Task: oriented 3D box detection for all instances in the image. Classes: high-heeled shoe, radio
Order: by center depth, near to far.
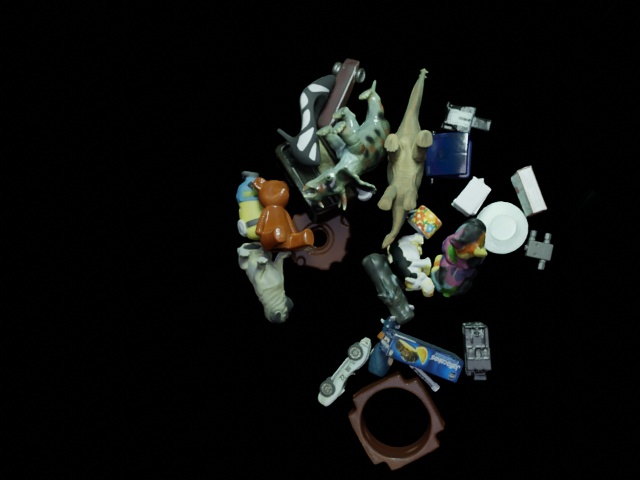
[{"bbox_3d":[0.004,-0.300,1.347,0.145,0.086,0.249,37,77,11],"label":"high-heeled shoe"},{"bbox_3d":[-0.013,-0.162,1.371,0.131,0.073,0.230,-27,71,-13],"label":"radio"}]

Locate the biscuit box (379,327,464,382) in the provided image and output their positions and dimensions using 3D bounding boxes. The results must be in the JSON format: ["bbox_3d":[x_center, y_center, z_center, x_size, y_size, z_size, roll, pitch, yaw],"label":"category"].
[{"bbox_3d":[0.249,0.280,1.311,0.203,0.063,0.059,23,92,-12],"label":"biscuit box"}]

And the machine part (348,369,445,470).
[{"bbox_3d":[0.189,0.441,1.332,0.201,0.087,0.201,-31,84,7],"label":"machine part"}]

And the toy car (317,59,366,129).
[{"bbox_3d":[0.051,-0.378,1.417,0.089,0.053,0.202,23,89,30],"label":"toy car"}]

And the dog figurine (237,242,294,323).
[{"bbox_3d":[-0.149,0.112,1.410,0.121,0.173,0.190,-11,114,-27],"label":"dog figurine"}]

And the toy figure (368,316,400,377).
[{"bbox_3d":[0.166,0.266,1.359,0.064,0.057,0.154,20,89,14],"label":"toy figure"}]

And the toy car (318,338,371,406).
[{"bbox_3d":[0.066,0.332,1.363,0.056,0.073,0.201,38,93,13],"label":"toy car"}]

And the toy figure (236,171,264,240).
[{"bbox_3d":[-0.175,-0.089,1.421,0.089,0.082,0.180,-4,80,21],"label":"toy figure"}]

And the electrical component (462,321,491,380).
[{"bbox_3d":[0.377,0.267,1.297,0.058,0.115,0.134,-4,86,13],"label":"electrical component"}]

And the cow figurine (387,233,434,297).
[{"bbox_3d":[0.223,0.067,1.319,0.098,0.068,0.167,-9,53,-1],"label":"cow figurine"}]

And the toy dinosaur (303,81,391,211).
[{"bbox_3d":[0.108,-0.236,1.317,0.131,0.405,0.192,-11,121,46],"label":"toy dinosaur"}]

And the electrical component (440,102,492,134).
[{"bbox_3d":[0.371,-0.300,1.363,0.119,0.047,0.074,13,90,9],"label":"electrical component"}]

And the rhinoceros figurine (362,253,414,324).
[{"bbox_3d":[0.174,0.118,1.340,0.073,0.112,0.190,-29,75,4],"label":"rhinoceros figurine"}]

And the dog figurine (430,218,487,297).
[{"bbox_3d":[0.331,0.045,1.265,0.109,0.219,0.191,26,90,13],"label":"dog figurine"}]

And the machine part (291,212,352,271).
[{"bbox_3d":[-0.003,-0.004,1.403,0.179,0.056,0.179,-1,86,8],"label":"machine part"}]

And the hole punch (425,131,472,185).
[{"bbox_3d":[0.323,-0.210,1.348,0.116,0.092,0.142,3,91,13],"label":"hole punch"}]

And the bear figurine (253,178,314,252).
[{"bbox_3d":[-0.096,-0.071,1.336,0.132,0.120,0.196,-18,68,50],"label":"bear figurine"}]

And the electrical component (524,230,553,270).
[{"bbox_3d":[0.540,0.026,1.331,0.063,0.021,0.094,11,89,10],"label":"electrical component"}]

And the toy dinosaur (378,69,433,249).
[{"bbox_3d":[0.211,-0.206,1.306,0.105,0.198,0.471,14,91,9],"label":"toy dinosaur"}]
